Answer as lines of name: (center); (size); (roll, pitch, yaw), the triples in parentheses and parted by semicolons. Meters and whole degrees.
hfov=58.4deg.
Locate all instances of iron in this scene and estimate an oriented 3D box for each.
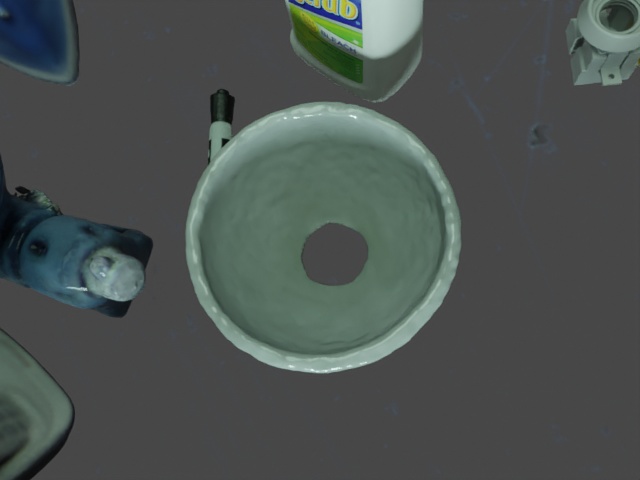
iron: (-0.290, -0.239, 0.437); (0.118, 0.141, 0.258); (-40, 75, -1)

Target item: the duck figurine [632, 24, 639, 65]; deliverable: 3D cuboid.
duck figurine: (0.250, -0.141, 0.359); (0.077, 0.086, 0.104); (-12, 76, 7)

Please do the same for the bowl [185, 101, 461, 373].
bowl: (0.003, 0.001, 0.372); (0.167, 0.075, 0.167); (-2, 77, 9)

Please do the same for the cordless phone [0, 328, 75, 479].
cordless phone: (-0.252, 0.100, 0.334); (0.147, 0.185, 0.094); (34, 85, 15)

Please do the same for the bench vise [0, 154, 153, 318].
bench vise: (-0.210, -0.022, 0.336); (0.207, 0.220, 0.121); (-1, 77, 9)
